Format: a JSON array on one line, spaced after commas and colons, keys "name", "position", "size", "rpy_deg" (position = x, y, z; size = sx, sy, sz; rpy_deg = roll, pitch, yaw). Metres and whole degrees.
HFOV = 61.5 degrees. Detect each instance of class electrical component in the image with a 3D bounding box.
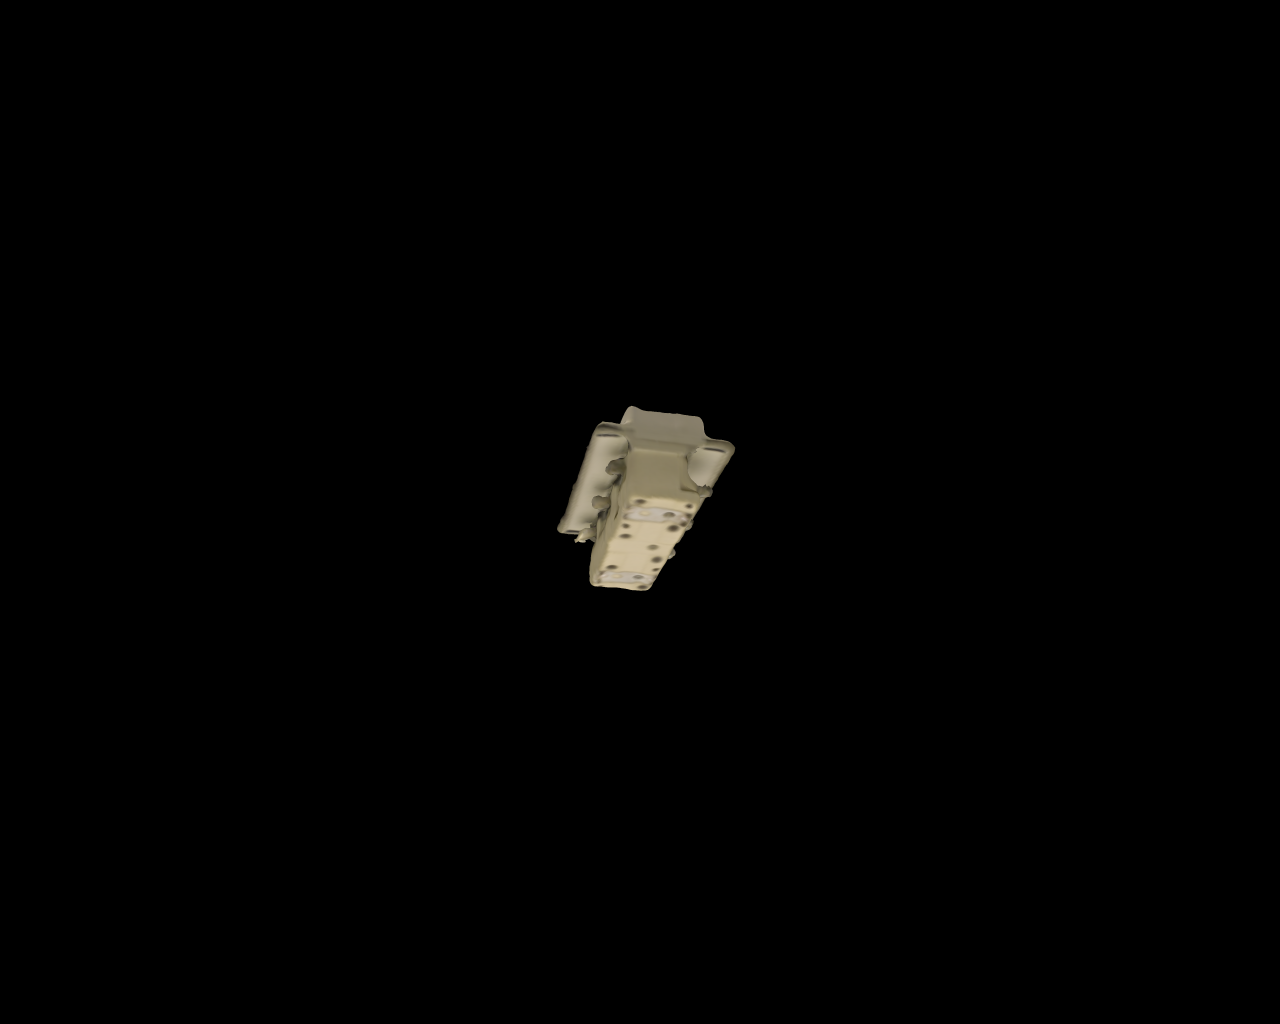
[{"name": "electrical component", "position": [0.001, -0.003, 0.650], "size": [0.079, 0.063, 0.121], "rpy_deg": [8, -31, -13]}]
